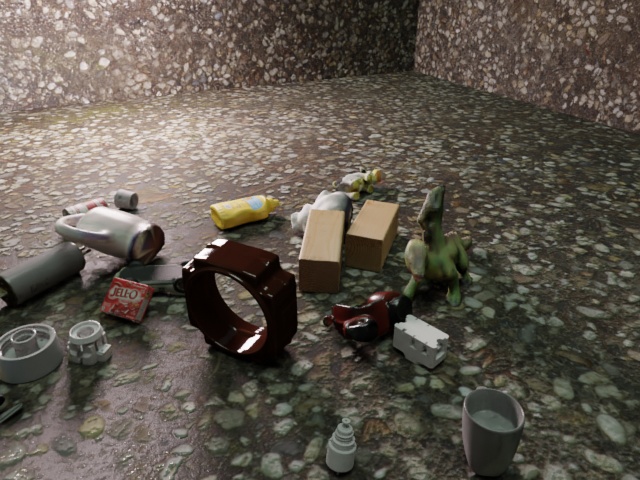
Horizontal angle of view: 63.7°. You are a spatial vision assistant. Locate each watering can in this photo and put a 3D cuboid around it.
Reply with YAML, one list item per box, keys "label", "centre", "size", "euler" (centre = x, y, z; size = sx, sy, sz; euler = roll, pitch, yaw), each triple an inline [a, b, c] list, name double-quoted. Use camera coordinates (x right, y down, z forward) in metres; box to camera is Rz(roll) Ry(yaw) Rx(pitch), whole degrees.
- label: "watering can"
  centre: [-0.482, -0.023, 1.254]
  size: [0.224, 0.103, 0.349]
  euler: [18, 8, 2]

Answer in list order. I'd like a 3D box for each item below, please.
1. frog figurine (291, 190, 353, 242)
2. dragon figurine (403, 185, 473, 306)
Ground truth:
- label: "frog figurine"
  centre: [0.004, -0.068, 1.352]
  size: [0.159, 0.120, 0.140]
  euler: [9, 68, 4]
- label: "dragon figurine"
  centre: [0.271, -0.005, 1.126]
  size: [0.122, 0.238, 0.418]
  euler: [9, 31, 27]
